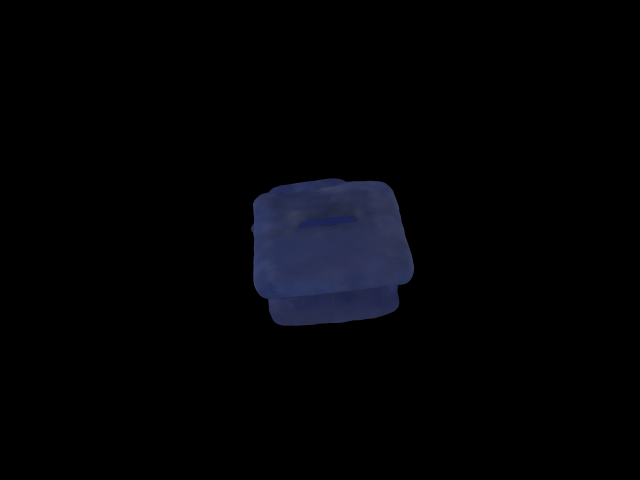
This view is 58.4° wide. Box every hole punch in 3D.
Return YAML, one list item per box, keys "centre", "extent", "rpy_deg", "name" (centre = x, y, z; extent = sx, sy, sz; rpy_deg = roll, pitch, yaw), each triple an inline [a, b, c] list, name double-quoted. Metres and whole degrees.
- centre: [0.004, 0.001, 0.400]
  extent: [0.108, 0.091, 0.101]
  rpy_deg: [-7, 70, -2]
  name: "hole punch"
